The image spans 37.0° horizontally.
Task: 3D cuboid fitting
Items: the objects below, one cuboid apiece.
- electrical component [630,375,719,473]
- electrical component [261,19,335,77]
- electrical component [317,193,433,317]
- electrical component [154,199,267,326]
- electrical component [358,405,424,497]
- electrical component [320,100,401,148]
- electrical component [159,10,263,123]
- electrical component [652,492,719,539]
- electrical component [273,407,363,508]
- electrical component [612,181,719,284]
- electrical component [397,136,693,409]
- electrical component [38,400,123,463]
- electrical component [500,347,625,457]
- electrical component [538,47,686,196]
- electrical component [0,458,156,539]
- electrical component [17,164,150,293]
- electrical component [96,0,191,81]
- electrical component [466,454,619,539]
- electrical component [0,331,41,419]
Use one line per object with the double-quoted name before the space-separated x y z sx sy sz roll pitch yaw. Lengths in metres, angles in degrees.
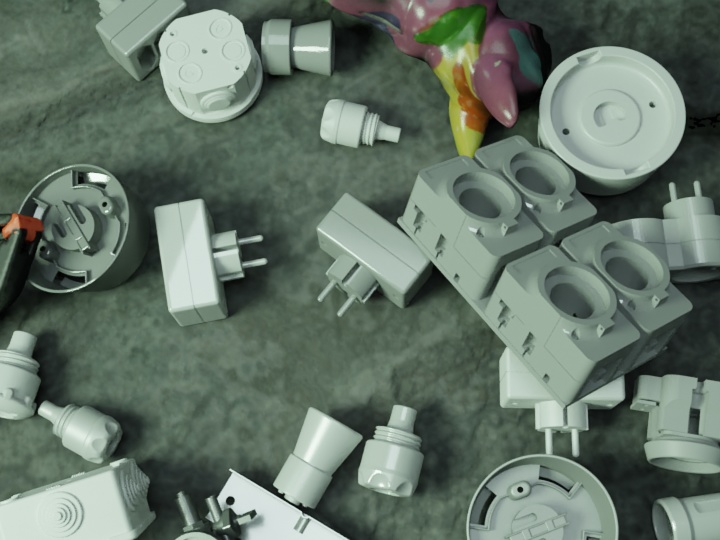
"electrical component" 0.233 0.111 0.763 0.078 0.058 0.057 9 71 4
"electrical component" -0.049 -0.178 0.861 0.055 0.045 0.045 2 74 2
"electrical component" 0.000 0.000 0.806 0.083 0.047 0.075 37 78 11
"electrical component" -0.109 -0.009 0.811 0.076 0.047 0.083 -11 74 -2
"electrical component" 0.025 0.128 0.770 0.043 0.043 0.062 14 73 5
"electrical component" 0.001 -0.112 0.846 0.061 0.035 0.035 13 74 3
"electrical component" -0.119 -0.162 0.855 0.080 0.051 0.080 0 74 2
"electrical component" 0.234 0.177 0.753 0.046 0.040 0.040 -8 74 -7
"electrical component" -0.033 0.137 0.771 0.044 0.044 0.065 29 81 9
"electrical component" 0.248 -0.032 0.806 0.138 0.052 0.073 -4 74 0
"electrical component" 0.129 -0.008 0.757 0.105 0.060 0.186 -22 59 -32
"electrical component" -0.207 0.114 0.785 0.061 0.035 0.035 26 76 11
"electrical component" 0.145 0.096 0.774 0.083 0.047 0.075 1 74 2
"electrical component" 0.188 -0.109 0.826 0.108 0.060 0.108 0 74 2
"electrical component" -0.194 0.166 0.737 0.100 0.099 0.048 -17 86 -4
"electrical component" -0.209 -0.029 0.807 0.099 0.064 0.099 -1 83 11
"electrical component" -0.185 -0.207 0.872 0.066 0.047 0.077 -44 77 -10
"electrical component" 0.122 0.179 0.741 0.099 0.064 0.099 0 74 1
"electrical component" -0.256 0.076 0.793 0.048 0.048 0.062 11 67 5
